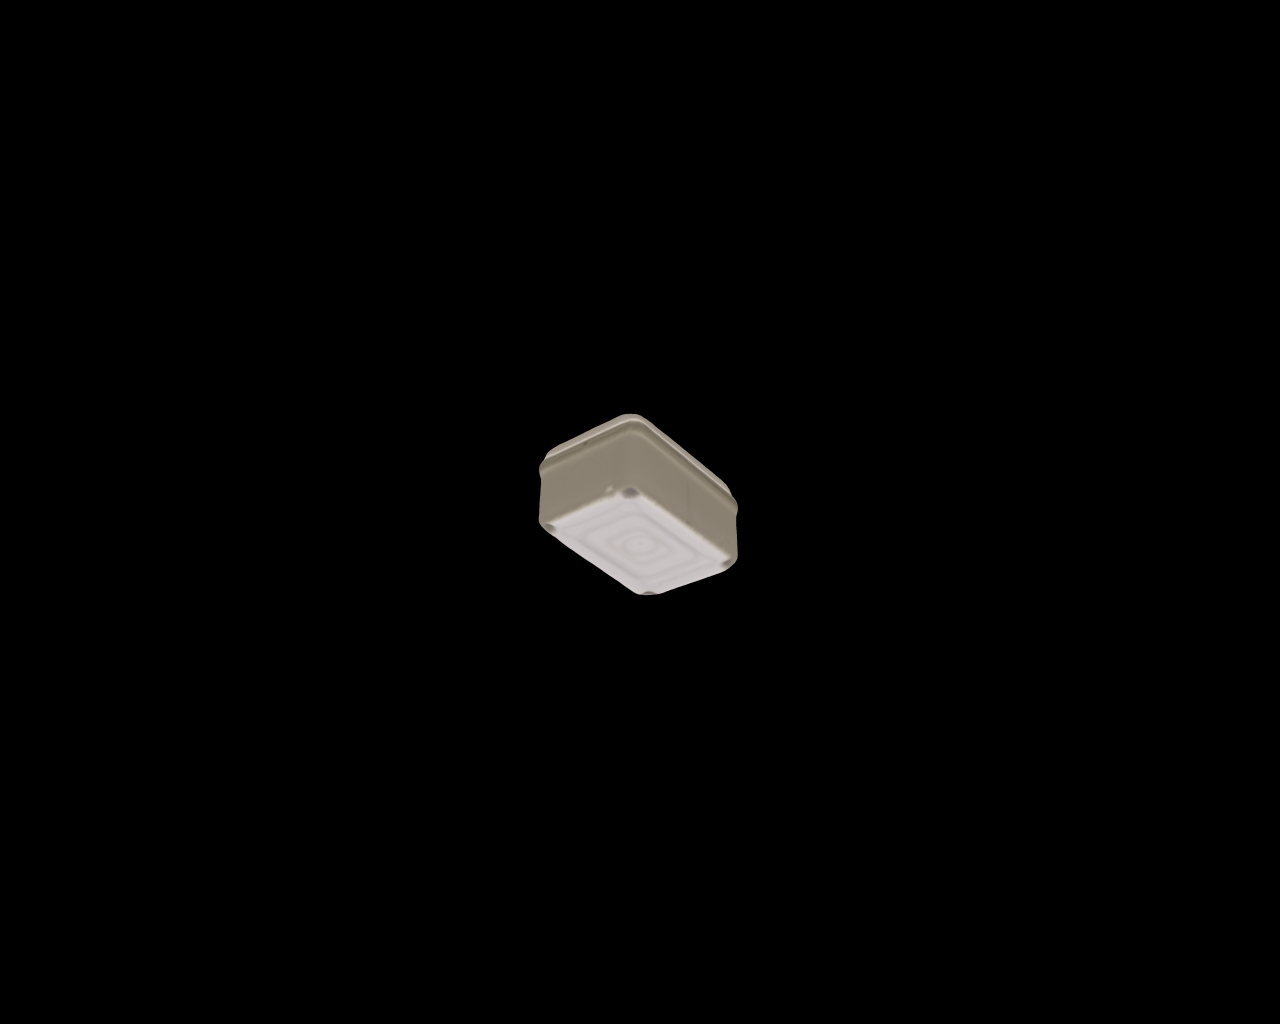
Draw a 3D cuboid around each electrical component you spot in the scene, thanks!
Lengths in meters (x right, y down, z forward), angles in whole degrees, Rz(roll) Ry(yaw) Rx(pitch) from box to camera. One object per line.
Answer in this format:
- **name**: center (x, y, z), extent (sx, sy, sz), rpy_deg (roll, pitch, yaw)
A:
- **electrical component**: center (0.001, -0.003, 0.650), extent (0.078, 0.057, 0.113), rpy_deg (-22, -39, 30)
